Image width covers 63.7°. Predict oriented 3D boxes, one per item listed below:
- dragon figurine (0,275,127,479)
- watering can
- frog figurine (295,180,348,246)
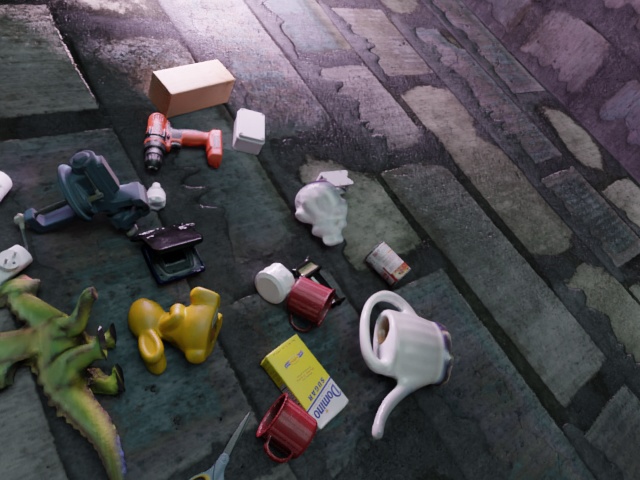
[{"bbox_3d":[-0.468,0.223,0.859,0.243,0.119,0.419,-12,58,-15],"label":"dragon figurine"},{"bbox_3d":[0.189,0.273,1.136,0.223,0.102,0.356,16,49,-18],"label":"watering can"},{"bbox_3d":[0.004,-0.066,1.302,0.137,0.120,0.163,-5,61,9],"label":"frog figurine"}]
